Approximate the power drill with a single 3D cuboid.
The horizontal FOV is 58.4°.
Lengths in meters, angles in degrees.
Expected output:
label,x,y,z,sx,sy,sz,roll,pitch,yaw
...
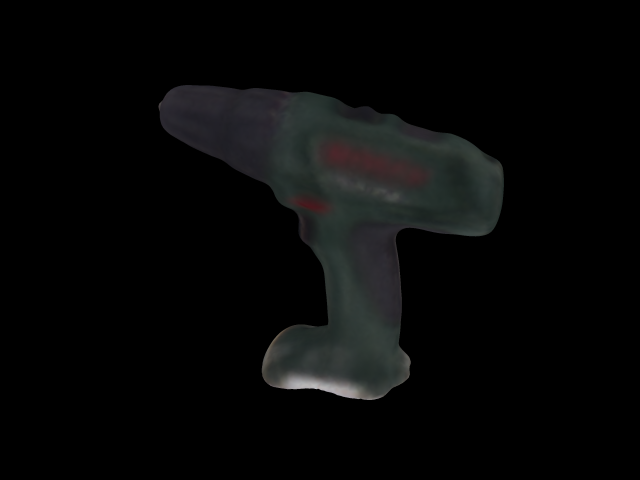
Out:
label,x,y,z,sx,sy,sz,roll,pitch,yaw
power drill,0.004,0.001,0.400,0.229,0.208,0.075,4,24,9
